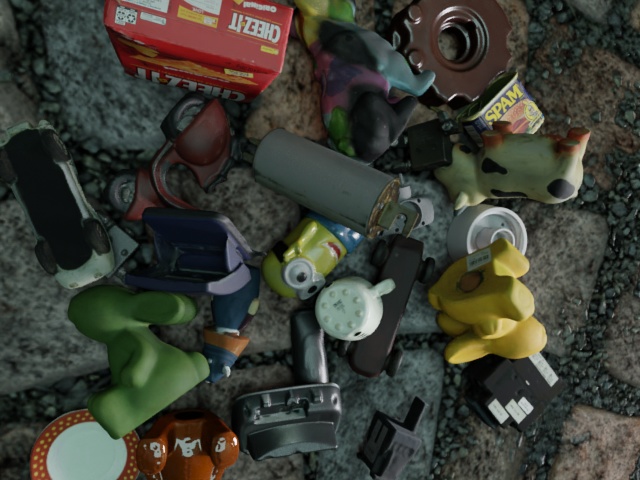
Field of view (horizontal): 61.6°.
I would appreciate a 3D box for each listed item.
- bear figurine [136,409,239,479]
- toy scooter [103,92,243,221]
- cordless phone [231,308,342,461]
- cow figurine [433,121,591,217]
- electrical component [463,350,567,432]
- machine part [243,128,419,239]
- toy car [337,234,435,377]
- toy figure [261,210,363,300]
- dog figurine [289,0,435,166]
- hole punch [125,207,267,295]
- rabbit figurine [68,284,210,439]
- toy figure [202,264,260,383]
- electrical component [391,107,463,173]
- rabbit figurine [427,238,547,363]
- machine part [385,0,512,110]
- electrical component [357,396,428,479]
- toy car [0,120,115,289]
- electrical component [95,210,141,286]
[{"bbox_3d":[-0.166,0.315,0.656,0.120,0.132,0.195,4,87,-15],"label":"bear figurine"},{"bbox_3d":[-0.157,-0.079,0.657,0.135,0.075,0.184,39,86,-15],"label":"toy scooter"},{"bbox_3d":[-0.046,0.186,0.715,0.147,0.089,0.184,-3,83,-15],"label":"cordless phone"},{"bbox_3d":[0.248,-0.091,0.726,0.085,0.195,0.127,-37,130,-48],"label":"cow figurine"},{"bbox_3d":[0.286,0.217,0.811,0.134,0.058,0.115,-40,101,-9],"label":"electrical component"},{"bbox_3d":[0.006,-0.071,0.645,0.243,0.079,0.079,27,86,23],"label":"machine part"},{"bbox_3d":[0.093,0.092,0.750,0.089,0.053,0.202,19,87,5],"label":"toy car"},{"bbox_3d":[0.001,0.000,0.704,0.082,0.089,0.180,43,74,-17],"label":"toy figure"},{"bbox_3d":[0.018,-0.218,0.676,0.219,0.108,0.191,37,66,-11],"label":"dog figurine"},{"bbox_3d":[-0.145,0.028,0.617,0.142,0.115,0.092,1,67,16],"label":"hole punch"},{"bbox_3d":[-0.221,0.120,0.633,0.159,0.121,0.170,-35,87,-4],"label":"rabbit figurine"},{"bbox_3d":[-0.115,0.106,0.687,0.057,0.064,0.154,15,91,-39],"label":"toy figure"},{"bbox_3d":[0.141,-0.135,0.726,0.045,0.102,0.078,8,81,-52],"label":"electrical component"},{"bbox_3d":[0.237,0.110,0.733,0.162,0.122,0.173,-36,120,24],"label":"rabbit figurine"},{"bbox_3d":[0.183,-0.273,0.748,0.179,0.056,0.179,-1,94,-17],"label":"machine part"},{"bbox_3d":[0.105,0.274,0.755,0.048,0.075,0.119,26,91,-16],"label":"electrical component"},{"bbox_3d":[-0.305,-0.042,0.617,0.073,0.056,0.201,-26,87,-6],"label":"toy car"},{"bbox_3d":[-0.254,0.012,0.661,0.094,0.021,0.063,43,82,-9],"label":"electrical component"}]
